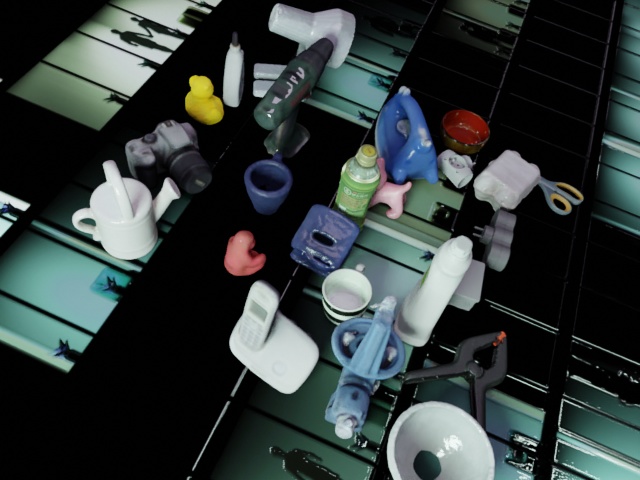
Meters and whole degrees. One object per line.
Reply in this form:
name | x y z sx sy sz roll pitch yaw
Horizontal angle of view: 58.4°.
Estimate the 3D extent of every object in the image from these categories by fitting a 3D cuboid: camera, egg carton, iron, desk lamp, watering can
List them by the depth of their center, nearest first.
watering can | -0.331 -0.062 0.981 0.100 0.194 0.173 41 59 17
camera | -0.282 -0.155 1.108 0.143 0.101 0.136 -30 66 -26
iron | 0.186 -0.245 1.230 0.119 0.141 0.258 -4 58 -13
egg carton | 0.404 -0.128 1.238 0.107 0.069 0.150 40 59 16
desk lamp | -0.039 -0.414 1.256 0.203 0.213 0.118 2 57 -9

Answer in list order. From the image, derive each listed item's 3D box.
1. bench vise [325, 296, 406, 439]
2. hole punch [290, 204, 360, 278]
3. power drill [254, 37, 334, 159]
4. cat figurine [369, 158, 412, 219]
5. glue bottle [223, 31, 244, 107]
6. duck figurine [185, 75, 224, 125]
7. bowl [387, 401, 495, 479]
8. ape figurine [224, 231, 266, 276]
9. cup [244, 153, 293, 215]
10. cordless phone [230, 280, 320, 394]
bench vise | 0.080 0.192 0.875 0.121 0.220 0.207 4 56 -7
hole punch | 0.010 0.004 1.064 0.108 0.091 0.101 28 56 8
power drill | -0.054 -0.277 1.166 0.075 0.208 0.230 30 57 10
cat figurine | 0.120 -0.112 1.145 0.128 0.118 0.067 16 55 0
glue bottle | -0.182 -0.373 1.227 0.037 0.173 0.078 11 56 -3
duck figurine | -0.247 -0.306 1.224 0.078 0.086 0.104 -28 66 -25
bowl | 0.177 0.340 0.883 0.167 0.075 0.167 5 56 -7
ape figurine | -0.137 0.017 1.027 0.076 0.092 0.077 -28 66 -25
cup | -0.099 -0.104 1.113 0.091 0.095 0.118 16 55 0
cordless phone | -0.066 0.148 0.897 0.147 0.185 0.094 33 57 12
